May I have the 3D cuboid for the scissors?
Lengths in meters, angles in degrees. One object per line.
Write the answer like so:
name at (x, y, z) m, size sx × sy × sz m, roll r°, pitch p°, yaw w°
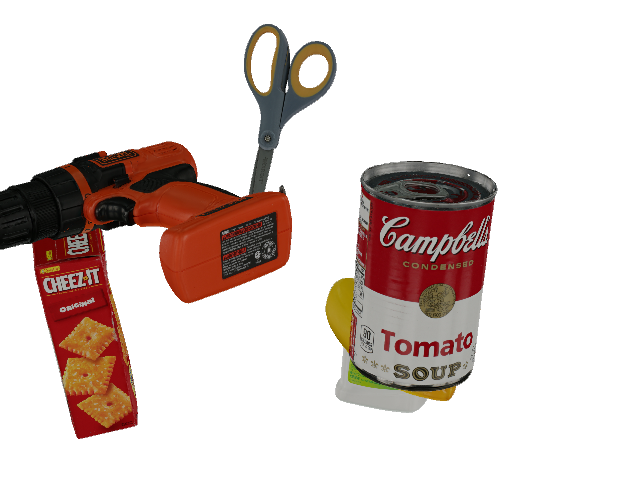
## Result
scissors at (-0.030, -0.103, 1.000) m, size 0.096 × 0.202 × 0.016 m, roll -3°, pitch -2°, yaw 6°

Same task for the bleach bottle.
bleach bottle at (0.073, 0.052, 1.135) m, size 0.103 × 0.251 × 0.068 m, roll 8°, pitch 15°, yaw 21°

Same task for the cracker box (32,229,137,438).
cracker box at (-0.242, 0.066, 1.087) m, size 0.072 × 0.214 × 0.164 m, roll -11°, pitch 34°, yaw -12°

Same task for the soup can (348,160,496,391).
soup can at (0.051, 0.017, 0.549) m, size 0.068 × 0.102 × 0.068 m, roll 3°, pitch 21°, yaw -1°

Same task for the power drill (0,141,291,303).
power drill at (-0.127, -0.016, 0.750) m, size 0.184 × 0.057 × 0.188 m, roll -23°, pitch 33°, yaw -38°

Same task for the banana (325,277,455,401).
banana at (0.044, 0.070, 0.842) m, size 0.069 × 0.037 × 0.198 m, roll -5°, pitch 23°, yaw -11°
